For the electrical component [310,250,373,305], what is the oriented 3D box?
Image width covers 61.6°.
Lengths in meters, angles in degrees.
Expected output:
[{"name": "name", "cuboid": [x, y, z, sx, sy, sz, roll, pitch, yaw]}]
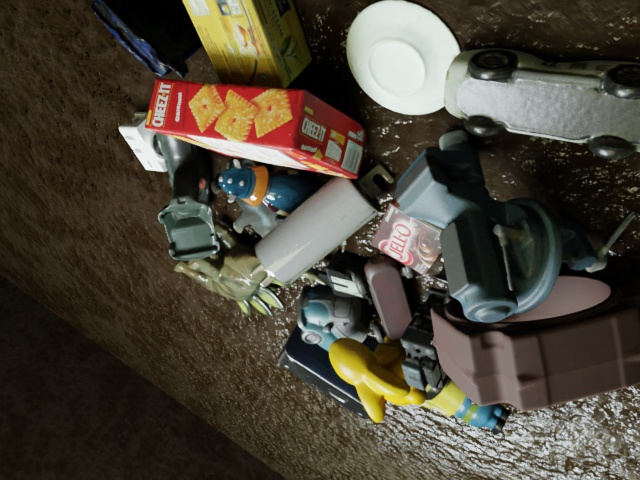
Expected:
[{"name": "electrical component", "cuboid": [0.040, 0.059, 0.898, 0.119, 0.048, 0.074, 12, 141, 32]}]

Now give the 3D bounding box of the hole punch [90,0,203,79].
[{"name": "hole punch", "cuboid": [-0.194, -0.260, 0.634, 0.142, 0.116, 0.092, 47, 154, -18]}]

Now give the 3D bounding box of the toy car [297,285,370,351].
[{"name": "toy car", "cuboid": [0.037, 0.147, 0.971, 0.103, 0.109, 0.161, -22, 129, 33]}]

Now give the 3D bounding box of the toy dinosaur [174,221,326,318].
[{"name": "toy dinosaur", "cuboid": [-0.146, 0.060, 1.012, 0.198, 0.105, 0.471, 36, 161, -18]}]

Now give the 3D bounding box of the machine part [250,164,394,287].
[{"name": "machine part", "cuboid": [-0.004, -0.018, 0.732, 0.243, 0.079, 0.079, -40, 107, 18]}]

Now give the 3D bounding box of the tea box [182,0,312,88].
[{"name": "tea box", "cuboid": [-0.086, -0.253, 0.582, 0.098, 0.068, 0.169, 12, 143, 32]}]

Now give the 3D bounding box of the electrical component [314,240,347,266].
[{"name": "electrical component", "cuboid": [-0.003, -0.002, 0.814, 0.045, 0.102, 0.078, 59, 169, 33]}]

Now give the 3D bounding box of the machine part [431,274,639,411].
[{"name": "machine part", "cuboid": [0.240, 0.102, 0.607, 0.201, 0.201, 0.087, -123, 21, -81]}]

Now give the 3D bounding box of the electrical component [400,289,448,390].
[{"name": "electrical component", "cuboid": [0.174, 0.161, 0.833, 0.058, 0.134, 0.114, 12, 141, 34]}]

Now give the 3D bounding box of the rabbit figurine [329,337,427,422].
[{"name": "rabbit figurine", "cuboid": [0.091, 0.227, 0.913, 0.173, 0.162, 0.122, 28, 114, -27]}]

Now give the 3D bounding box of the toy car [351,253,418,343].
[{"name": "toy car", "cuboid": [0.112, 0.094, 0.851, 0.089, 0.053, 0.201, -23, 135, 1]}]

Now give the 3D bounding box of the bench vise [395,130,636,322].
[{"name": "bench vise", "cuboid": [0.202, -0.013, 0.574, 0.240, 0.224, 0.128, 9, 135, -21]}]

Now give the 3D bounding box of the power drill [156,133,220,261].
[{"name": "power drill", "cuboid": [-0.200, -0.065, 0.838, 0.086, 0.207, 0.231, -6, 134, -3]}]

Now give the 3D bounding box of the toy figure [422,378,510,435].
[{"name": "toy figure", "cuboid": [0.252, 0.275, 0.965, 0.180, 0.082, 0.089, 28, 136, 18]}]

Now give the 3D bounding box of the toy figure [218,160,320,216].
[{"name": "toy figure", "cuboid": [-0.074, -0.071, 0.759, 0.154, 0.064, 0.058, 10, 158, -29]}]

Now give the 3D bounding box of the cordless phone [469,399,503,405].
[{"name": "cordless phone", "cuboid": [0.257, 0.144, 0.770, 0.147, 0.089, 0.184, -7, 123, 18]}]

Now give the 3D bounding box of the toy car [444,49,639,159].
[{"name": "toy car", "cuboid": [0.213, -0.128, 0.492, 0.202, 0.056, 0.073, 16, 137, 24]}]

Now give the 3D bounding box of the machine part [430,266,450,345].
[{"name": "machine part", "cuboid": [0.194, 0.091, 0.747, 0.084, 0.138, 0.039, 14, -174, 23]}]

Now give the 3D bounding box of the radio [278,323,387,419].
[{"name": "radio", "cuboid": [0.041, 0.238, 1.054, 0.230, 0.131, 0.073, 31, 146, 5]}]

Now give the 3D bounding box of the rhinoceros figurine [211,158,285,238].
[{"name": "rhinoceros figurine", "cuboid": [-0.085, -0.055, 0.848, 0.112, 0.073, 0.190, -9, 127, 34]}]
